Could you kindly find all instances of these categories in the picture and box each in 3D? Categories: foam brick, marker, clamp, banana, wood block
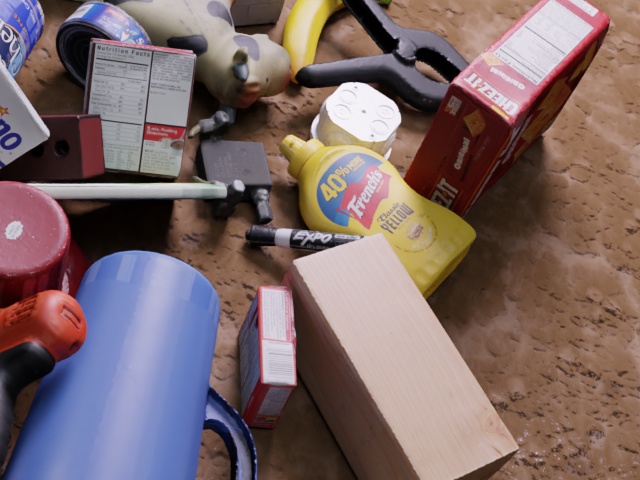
[{"bbox_3d":[-0.223,-0.077,0.878,0.078,0.053,0.051,-1,9,11],"label":"foam brick"},{"bbox_3d":[-0.006,0.001,0.919,0.121,0.020,0.020,6,49,15],"label":"marker"},{"bbox_3d":[0.073,-0.179,1.079,0.210,0.036,0.164,28,56,-12],"label":"clamp"},{"bbox_3d":[0.006,-0.234,1.113,0.070,0.037,0.197,35,52,9],"label":"banana"},{"bbox_3d":[0.051,0.109,0.840,0.090,0.090,0.206,-17,63,-29],"label":"wood block"}]

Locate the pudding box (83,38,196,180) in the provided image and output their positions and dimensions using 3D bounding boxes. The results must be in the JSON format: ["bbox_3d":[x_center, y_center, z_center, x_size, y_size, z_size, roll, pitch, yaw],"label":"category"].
[{"bbox_3d":[-0.159,-0.113,0.923,0.090,0.113,0.039,6,9,-14],"label":"pudding box"}]

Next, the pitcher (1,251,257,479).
[{"bbox_3d":[-0.131,0.132,0.741,0.145,0.149,0.242,-14,44,24],"label":"pitcher"}]

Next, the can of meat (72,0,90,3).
[{"bbox_3d":[-0.259,-0.287,1.048,0.102,0.057,0.084,7,52,-14],"label":"can of meat"}]

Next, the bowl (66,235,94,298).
[{"bbox_3d":[-0.246,0.026,0.821,0.162,0.055,0.162,9,53,-13],"label":"bowl"}]

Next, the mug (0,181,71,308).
[{"bbox_3d":[-0.231,0.013,0.745,0.117,0.082,0.093,-2,58,-21],"label":"mug"}]

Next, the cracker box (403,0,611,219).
[{"bbox_3d":[0.173,-0.121,1.006,0.072,0.164,0.213,37,51,11],"label":"cracker box"}]

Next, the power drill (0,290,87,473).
[{"bbox_3d":[-0.241,0.126,0.670,0.057,0.185,0.187,49,28,-32],"label":"power drill"}]

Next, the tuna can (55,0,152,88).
[{"bbox_3d":[-0.195,-0.170,0.964,0.086,0.086,0.033,30,52,3],"label":"tuna can"}]

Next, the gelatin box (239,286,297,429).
[{"bbox_3d":[-0.041,0.091,0.832,0.030,0.073,0.089,6,53,-14],"label":"gelatin box"}]

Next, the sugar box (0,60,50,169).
[{"bbox_3d":[-0.304,-0.070,0.807,0.176,0.048,0.093,-34,107,-3],"label":"sugar box"}]

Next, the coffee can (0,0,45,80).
[{"bbox_3d":[-0.307,-0.155,0.902,0.102,0.103,0.140,19,51,-5],"label":"coffee can"}]

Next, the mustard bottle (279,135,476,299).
[{"bbox_3d":[0.039,-0.030,0.958,0.192,0.058,0.096,40,67,13],"label":"mustard bottle"}]
